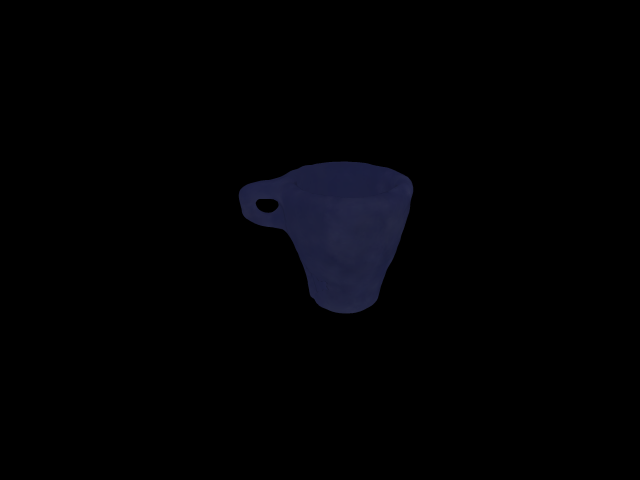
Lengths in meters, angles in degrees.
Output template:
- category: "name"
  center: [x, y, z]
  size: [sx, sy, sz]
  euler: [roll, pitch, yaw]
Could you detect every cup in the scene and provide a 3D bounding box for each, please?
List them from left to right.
- category: "cup"
  center: [0.004, 0.001, 0.400]
  size: [0.117, 0.095, 0.091]
  euler: [0, 24, 0]
